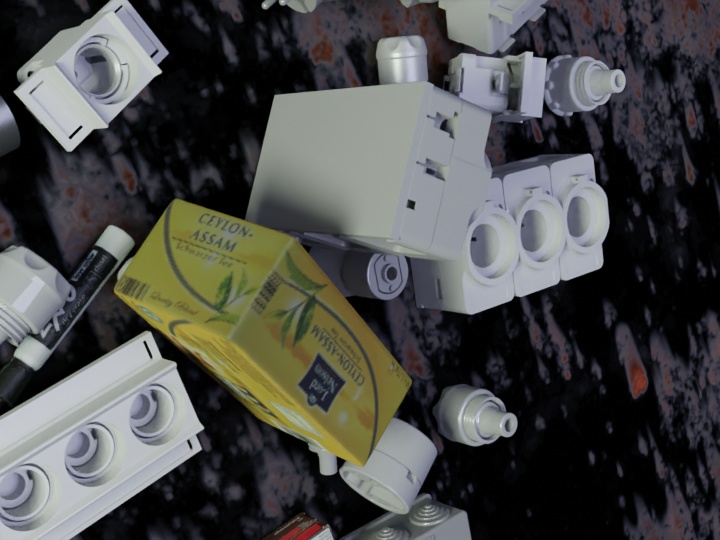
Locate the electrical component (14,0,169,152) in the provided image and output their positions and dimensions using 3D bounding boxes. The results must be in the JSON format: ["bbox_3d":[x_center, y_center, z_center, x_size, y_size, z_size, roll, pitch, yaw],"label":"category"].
[{"bbox_3d":[-0.149,-0.107,0.582,0.081,0.064,0.042,-51,123,-23],"label":"electrical component"}]

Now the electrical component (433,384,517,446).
[{"bbox_3d":[0.087,0.108,0.790,0.043,0.062,0.043,-4,97,-38],"label":"electrical component"}]

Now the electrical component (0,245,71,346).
[{"bbox_3d":[-0.189,0.021,0.575,0.043,0.043,0.062,48,67,-31],"label":"electrical component"}]

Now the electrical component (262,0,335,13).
[{"bbox_3d":[-0.030,-0.183,0.658,0.075,0.083,0.047,-49,121,-25],"label":"electrical component"}]

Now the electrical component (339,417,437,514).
[{"bbox_3d":[0.021,0.134,0.746,0.055,0.055,0.047,49,61,-30],"label":"electrical component"}]

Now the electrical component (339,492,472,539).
[{"bbox_3d":[0.039,0.221,0.770,0.100,0.048,0.099,-20,106,-36],"label":"electrical component"}]

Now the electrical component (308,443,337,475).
[{"bbox_3d":[-0.023,0.107,0.721,0.035,0.035,0.061,-12,104,-37],"label":"electrical component"}]

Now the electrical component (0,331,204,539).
[{"bbox_3d":[-0.158,0.096,0.594,0.121,0.063,0.078,-32,113,-32],"label":"electrical component"}]

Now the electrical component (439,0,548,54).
[{"bbox_3d":[0.111,-0.215,0.775,0.121,0.079,0.063,-46,148,-26],"label":"electrical component"}]

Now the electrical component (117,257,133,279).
[{"bbox_3d":[-0.113,-0.005,0.639,0.061,0.035,0.035,-46,120,-28],"label":"electrical component"}]

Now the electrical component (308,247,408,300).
[{"bbox_3d":[0.000,0.000,0.709,0.044,0.065,0.044,-4,97,-38],"label":"electrical component"}]

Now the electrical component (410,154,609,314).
[{"bbox_3d":[0.112,-0.030,0.798,0.150,0.062,0.089,-17,104,-36],"label":"electrical component"}]

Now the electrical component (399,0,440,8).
[{"bbox_3d":[0.042,-0.212,0.690,0.051,0.080,0.080,-24,110,-7],"label":"electrical component"}]

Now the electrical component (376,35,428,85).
[{"bbox_3d":[0.030,-0.130,0.742,0.035,0.035,0.061,-15,106,-37],"label":"electrical component"}]

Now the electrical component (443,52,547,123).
[{"bbox_3d":[0.095,-0.130,0.769,0.064,0.081,0.042,3,92,-9],"label":"electrical component"}]

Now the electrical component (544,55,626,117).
[{"bbox_3d":[0.177,-0.145,0.839,0.048,0.062,0.048,-4,96,-38],"label":"electrical component"}]

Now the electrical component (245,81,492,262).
[{"bbox_3d":[0.004,-0.058,0.653,0.062,0.150,0.089,16,84,-38],"label":"electrical component"}]
